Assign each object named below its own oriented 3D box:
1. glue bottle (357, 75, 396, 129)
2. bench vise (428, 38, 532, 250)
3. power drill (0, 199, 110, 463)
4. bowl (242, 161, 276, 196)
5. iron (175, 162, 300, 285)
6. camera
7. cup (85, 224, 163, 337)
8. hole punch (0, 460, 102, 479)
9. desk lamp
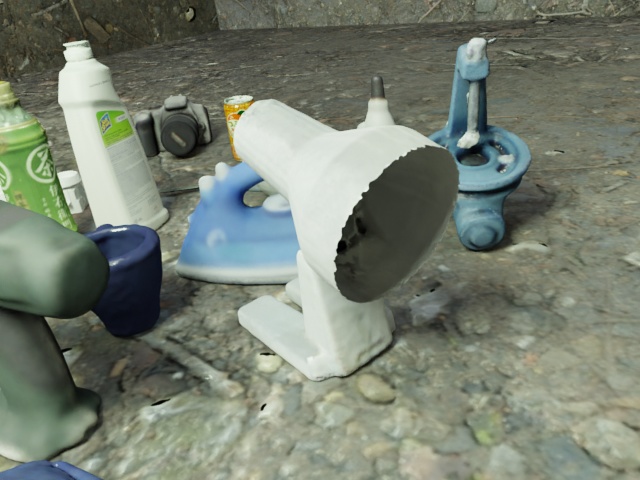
[{"bbox_3d":[0.077,-0.121,0.726,0.077,0.173,0.037,18,36,41],"label":"glue bottle"},{"bbox_3d":[0.157,-0.123,0.655,0.121,0.220,0.207,-12,27,-10],"label":"bench vise"},{"bbox_3d":[-0.247,0.055,0.416,0.229,0.209,0.076,3,28,19],"label":"power drill"},{"bbox_3d":[-0.022,-0.095,0.810,0.167,0.075,0.167,-6,26,3],"label":"bowl"},{"bbox_3d":[-0.044,-0.037,0.625,0.258,0.142,0.118,-7,26,0],"label":"iron"},{"bbox_3d":[-0.283,-0.215,1.090,0.143,0.101,0.136,-10,26,-6],"label":"camera"},{"bbox_3d":[-0.197,0.039,0.563,0.092,0.095,0.117,-18,28,-20],"label":"cup"},{"bbox_3d":[-0.160,0.163,0.309,0.108,0.091,0.101,9,31,31],"label":"hole punch"},{"bbox_3d":[0.004,0.002,0.452,0.118,0.214,0.202,-26,32,-32],"label":"desk lamp"}]
